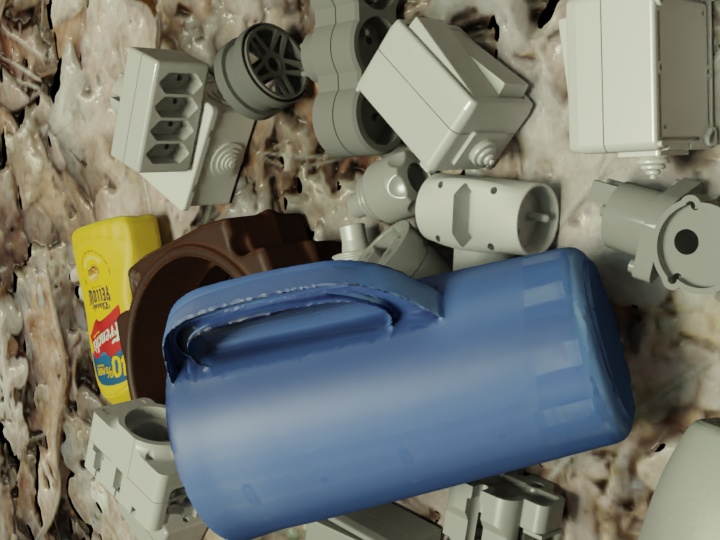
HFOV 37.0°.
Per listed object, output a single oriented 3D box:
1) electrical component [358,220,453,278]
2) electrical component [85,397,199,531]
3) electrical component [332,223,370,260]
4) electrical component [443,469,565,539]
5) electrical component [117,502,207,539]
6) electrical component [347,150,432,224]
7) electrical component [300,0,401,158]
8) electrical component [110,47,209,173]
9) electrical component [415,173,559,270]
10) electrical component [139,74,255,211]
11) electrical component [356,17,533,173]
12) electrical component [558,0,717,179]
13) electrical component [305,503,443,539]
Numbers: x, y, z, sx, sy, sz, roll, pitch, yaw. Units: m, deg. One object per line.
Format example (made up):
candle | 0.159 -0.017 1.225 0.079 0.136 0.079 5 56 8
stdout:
electrical component | 0.028 0.004 0.685 0.047 0.055 0.055 43 133 -15
electrical component | -0.150 0.133 0.768 0.089 0.050 0.055 32 117 37
electrical component | 0.000 0.000 0.729 0.043 0.043 0.062 -15 83 44
electrical component | 0.083 0.155 0.657 0.078 0.058 0.057 17 104 41
electrical component | -0.160 0.192 0.906 0.065 0.047 0.076 46 124 31
electrical component | 0.018 -0.051 0.705 0.062 0.043 0.043 -21 81 45
electrical component | -0.014 -0.144 0.717 0.074 0.052 0.138 1 95 44
electrical component | -0.159 -0.124 0.795 0.076 0.047 0.083 31 116 38
electrical component | 0.076 -0.017 0.652 0.077 0.043 0.079 11 103 43
electrical component | -0.132 -0.105 0.841 0.100 0.048 0.099 39 120 34
electrical component | 0.056 -0.103 0.648 0.096 0.062 0.061 52 127 27
electrical component | 0.144 -0.095 0.562 0.061 0.062 0.096 2 97 44
electrical component | 0.009 0.198 0.732 0.096 0.061 0.061 18 108 42
